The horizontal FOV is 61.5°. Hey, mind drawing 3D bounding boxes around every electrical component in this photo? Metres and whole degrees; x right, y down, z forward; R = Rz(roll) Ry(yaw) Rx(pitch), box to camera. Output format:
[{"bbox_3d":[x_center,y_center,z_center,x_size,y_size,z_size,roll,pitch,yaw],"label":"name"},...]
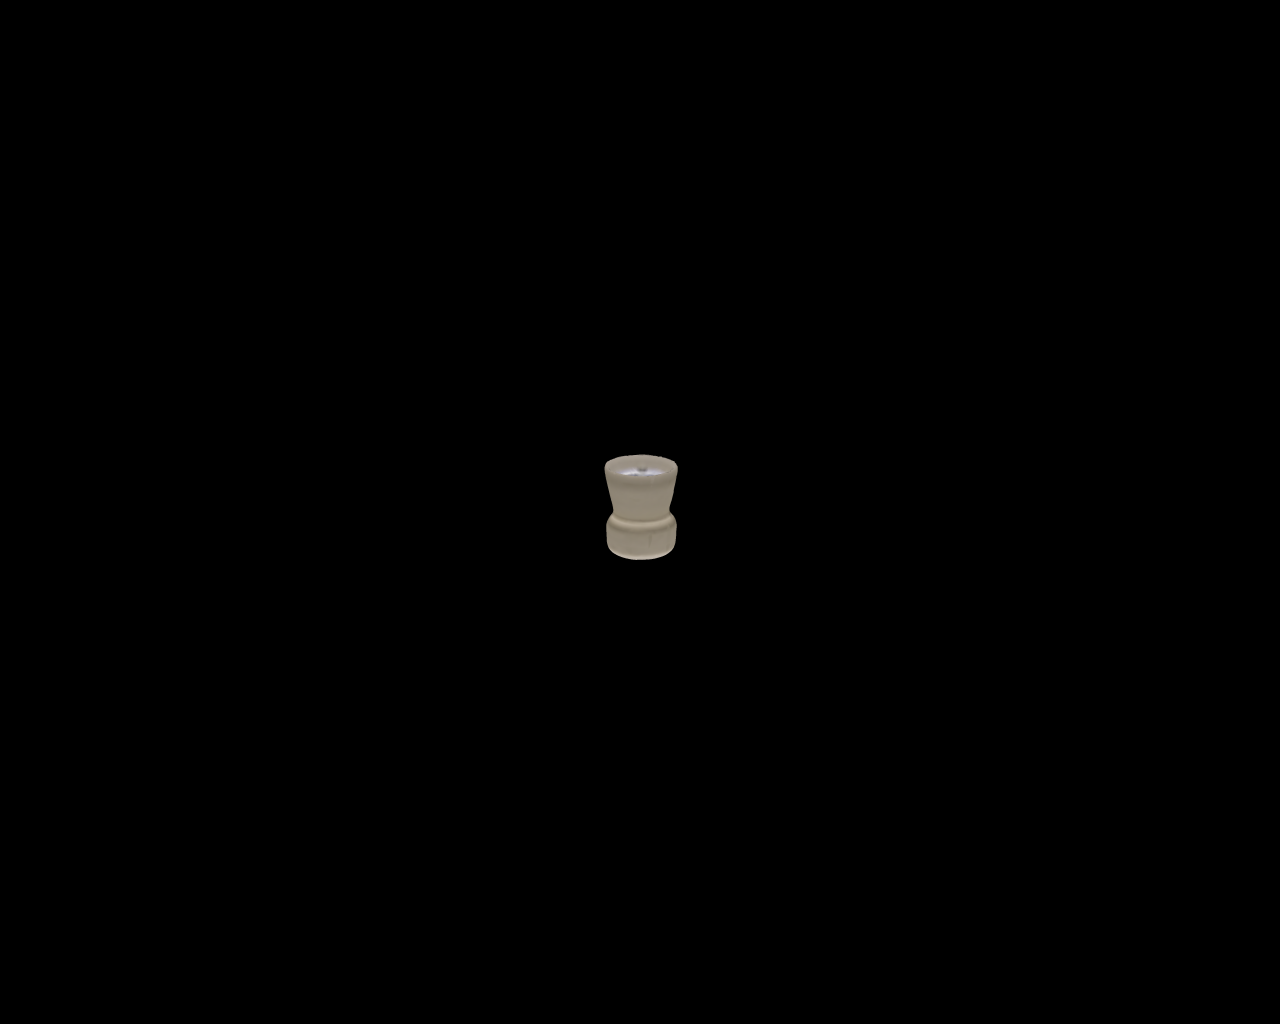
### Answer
[{"bbox_3d":[0.001,-0.003,0.650,0.045,0.055,0.045,0,20,0],"label":"electrical component"}]
